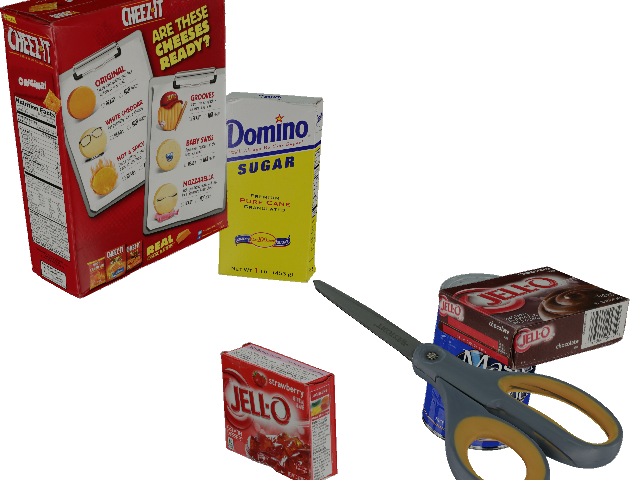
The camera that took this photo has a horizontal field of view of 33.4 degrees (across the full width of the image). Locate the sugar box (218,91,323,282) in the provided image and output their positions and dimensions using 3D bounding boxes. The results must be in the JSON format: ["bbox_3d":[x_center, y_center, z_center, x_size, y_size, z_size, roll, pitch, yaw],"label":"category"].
[{"bbox_3d":[-0.049,-0.052,1.032,0.093,0.176,0.048,4,17,9],"label":"sugar box"}]

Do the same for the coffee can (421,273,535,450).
[{"bbox_3d":[0.158,0.116,1.035,0.103,0.140,0.103,5,22,-2],"label":"coffee can"}]

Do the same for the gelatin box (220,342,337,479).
[{"bbox_3d":[-0.029,0.116,0.720,0.030,0.073,0.089,-16,21,-42],"label":"gelatin box"}]

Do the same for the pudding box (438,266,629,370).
[{"bbox_3d":[0.158,0.056,0.801,0.113,0.039,0.090,-8,20,-30],"label":"pudding box"}]

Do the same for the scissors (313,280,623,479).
[{"bbox_3d":[0.055,0.079,0.562,0.202,0.016,0.096,20,42,28],"label":"scissors"}]

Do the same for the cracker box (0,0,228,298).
[{"bbox_3d":[-0.151,-0.086,0.819,0.072,0.214,0.163,22,34,34],"label":"cracker box"}]
